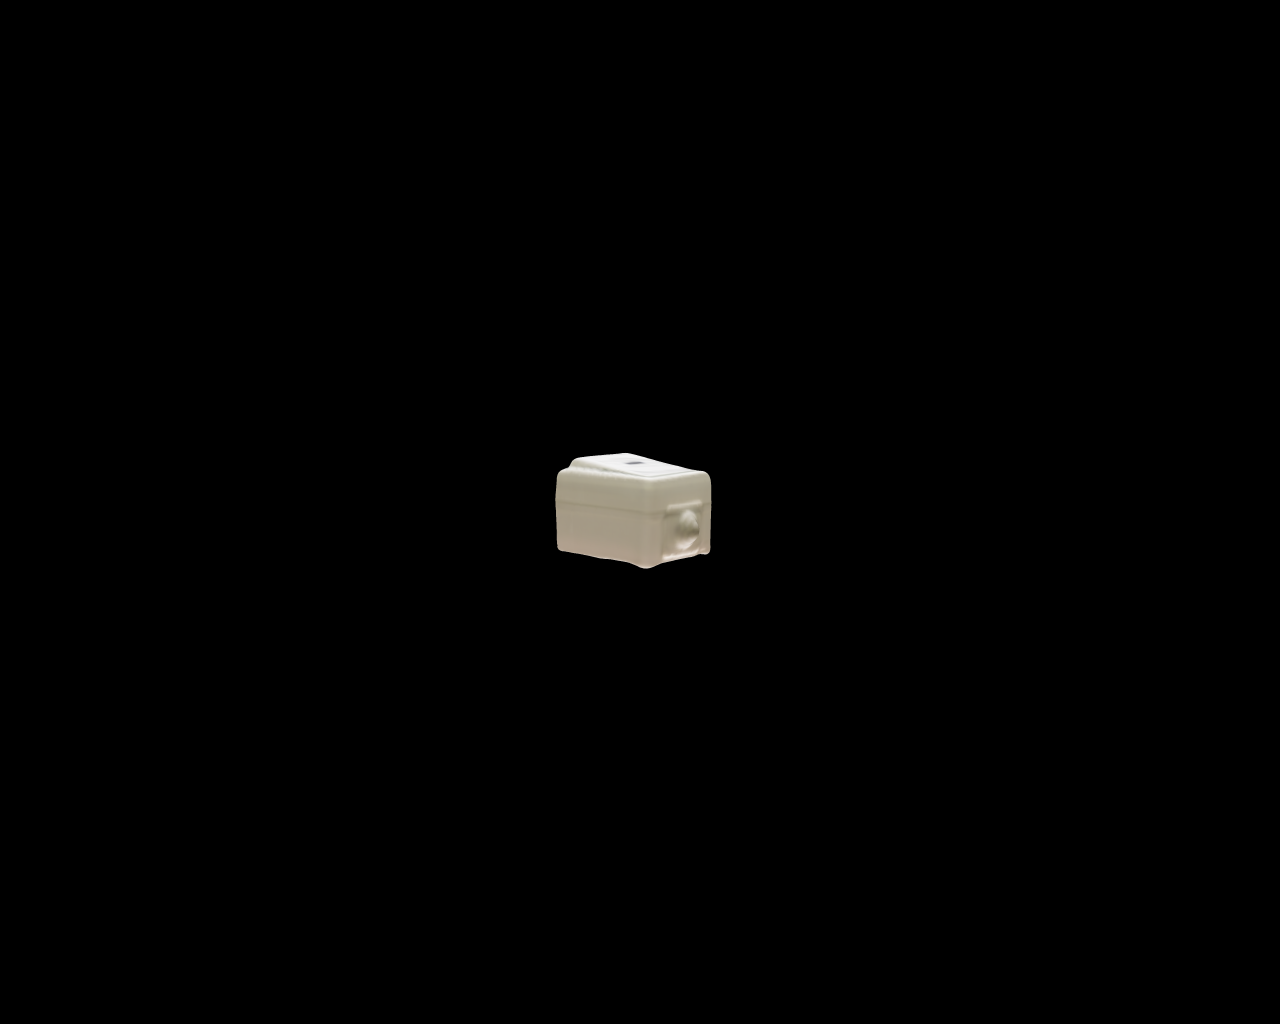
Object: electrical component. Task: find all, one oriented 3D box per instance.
[{"bbox_3d":[0.001,-0.003,0.650,0.096,0.061,0.062,8,12,43],"label":"electrical component"}]
